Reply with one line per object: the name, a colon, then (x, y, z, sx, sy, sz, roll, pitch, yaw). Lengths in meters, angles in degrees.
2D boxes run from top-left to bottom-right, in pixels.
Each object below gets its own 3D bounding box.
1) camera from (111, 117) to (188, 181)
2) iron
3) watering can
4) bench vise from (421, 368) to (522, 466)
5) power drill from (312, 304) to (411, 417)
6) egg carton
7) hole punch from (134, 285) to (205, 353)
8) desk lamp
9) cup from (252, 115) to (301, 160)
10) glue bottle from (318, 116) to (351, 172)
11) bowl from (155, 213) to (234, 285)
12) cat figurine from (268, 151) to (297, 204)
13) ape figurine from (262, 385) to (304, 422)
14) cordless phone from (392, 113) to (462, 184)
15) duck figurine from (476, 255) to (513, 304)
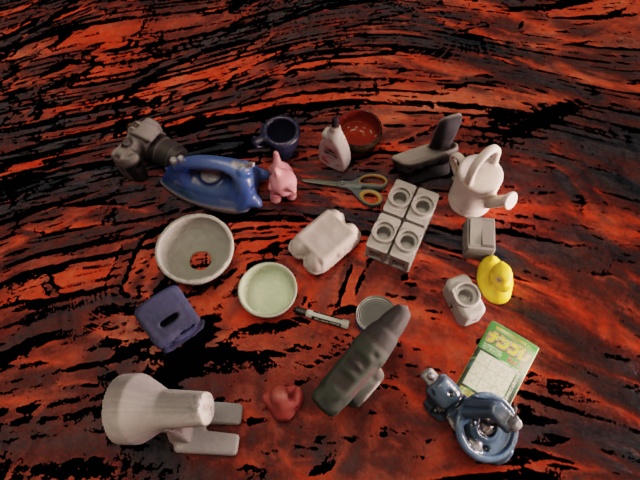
camera: (-0.394, -0.209, 1.345, 0.136, 0.101, 0.143, 27, 67, 13)
iron: (-0.251, -0.148, 1.291, 0.258, 0.141, 0.118, 7, 63, 4)
watering can: (0.354, -0.134, 1.249, 0.172, 0.194, 0.101, 27, 67, 13)
bench vise: (0.264, 0.311, 1.011, 0.207, 0.220, 0.121, 24, 66, 12)
power drill: (0.077, 0.233, 1.058, 0.075, 0.208, 0.230, 38, 69, 18)
egg carton: (0.011, 0.004, 1.252, 0.150, 0.069, 0.107, -41, 70, -18)
hole punch: (-0.304, 0.160, 1.163, 0.109, 0.091, 0.101, -36, 68, -16)
desk lamp: (-0.254, 0.311, 1.018, 0.203, 0.213, 0.118, 2, 63, 2)
cup: (-0.101, -0.228, 1.356, 0.118, 0.095, 0.091, -24, 65, -11)
glue bottle: (0.033, -0.226, 1.310, 0.078, 0.173, 0.037, 26, 66, 13)
bowl: (-0.264, 0.031, 1.238, 0.167, 0.075, 0.167, 0, 63, 0)
cat figurine: (-0.088, -0.143, 1.300, 0.067, 0.118, 0.127, -11, 64, -5)
ape figurine: (-0.073, 0.302, 1.090, 0.077, 0.092, 0.076, 10, 64, 6)
cordless phone: (0.246, -0.219, 1.298, 0.148, 0.185, 0.094, -22, 65, -10)
duck figurine: (0.375, 0.074, 1.205, 0.077, 0.086, 0.104, -7, 63, -3)
